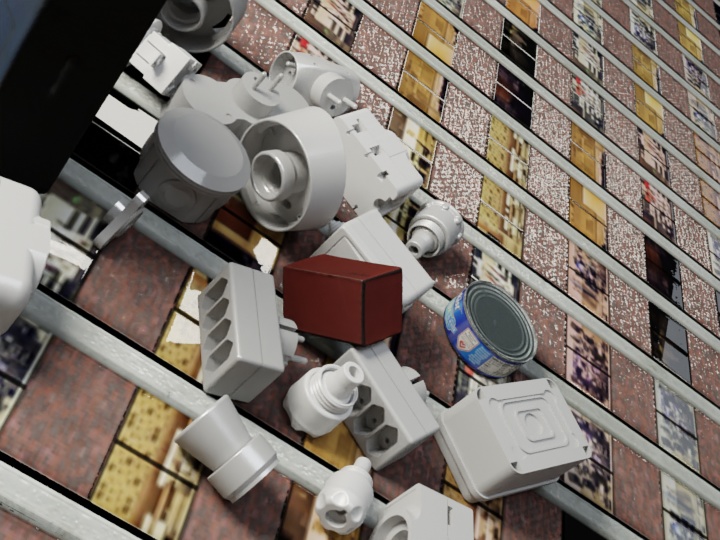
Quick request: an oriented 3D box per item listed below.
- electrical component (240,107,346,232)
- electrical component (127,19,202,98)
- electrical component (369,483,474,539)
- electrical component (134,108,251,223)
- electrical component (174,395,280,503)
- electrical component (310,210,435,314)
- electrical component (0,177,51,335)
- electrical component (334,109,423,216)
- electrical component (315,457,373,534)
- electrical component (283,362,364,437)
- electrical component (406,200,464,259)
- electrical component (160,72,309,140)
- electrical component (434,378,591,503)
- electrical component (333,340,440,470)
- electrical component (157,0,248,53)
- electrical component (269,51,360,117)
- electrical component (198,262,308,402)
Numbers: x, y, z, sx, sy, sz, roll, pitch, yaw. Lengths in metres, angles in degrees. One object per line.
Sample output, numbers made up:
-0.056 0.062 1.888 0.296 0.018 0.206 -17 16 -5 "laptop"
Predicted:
-0.052 -0.079 0.863 0.064 0.099 0.099 -15 68 -44 "electrical component"
-0.165 -0.173 0.871 0.055 0.048 0.066 41 6 0 "electrical component"
0.040 0.198 0.732 0.056 0.050 0.089 30 39 -23 "electrical component"
-0.128 -0.080 0.822 0.080 0.051 0.080 27 40 -26 "electrical component"
-0.085 0.115 0.688 0.055 0.045 0.045 49 36 2 "electrical component"
0.000 0.000 0.868 0.096 0.062 0.061 52 36 6 "electrical component"
-0.227 -0.011 0.653 0.059 0.054 0.095 21 43 -31 "electrical component"
0.008 -0.096 0.976 0.089 0.050 0.056 52 36 7 "electrical component"
-0.007 0.152 0.742 0.035 0.035 0.061 43 33 -6 "electrical component"
-0.022 0.088 0.762 0.043 0.062 0.043 27 40 -26 "electrical component"
0.063 -0.032 0.979 0.048 0.048 0.062 47 43 0 "electrical component"
-0.091 -0.139 0.895 0.138 0.074 0.052 -6 60 -48 "electrical component"
0.122 0.137 0.867 0.113 0.057 0.078 -1 57 -46 "electrical component"
0.025 0.096 0.815 0.076 0.047 0.083 -17 69 -50 "electrical component"
-0.145 -0.237 0.917 0.099 0.099 0.064 33 44 -19 "electrical component"
-0.032 -0.166 0.993 0.077 0.043 0.079 7 24 -42 "electrical component"
-0.070 0.049 0.763 0.076 0.047 0.083 19 44 -33 "electrical component"
